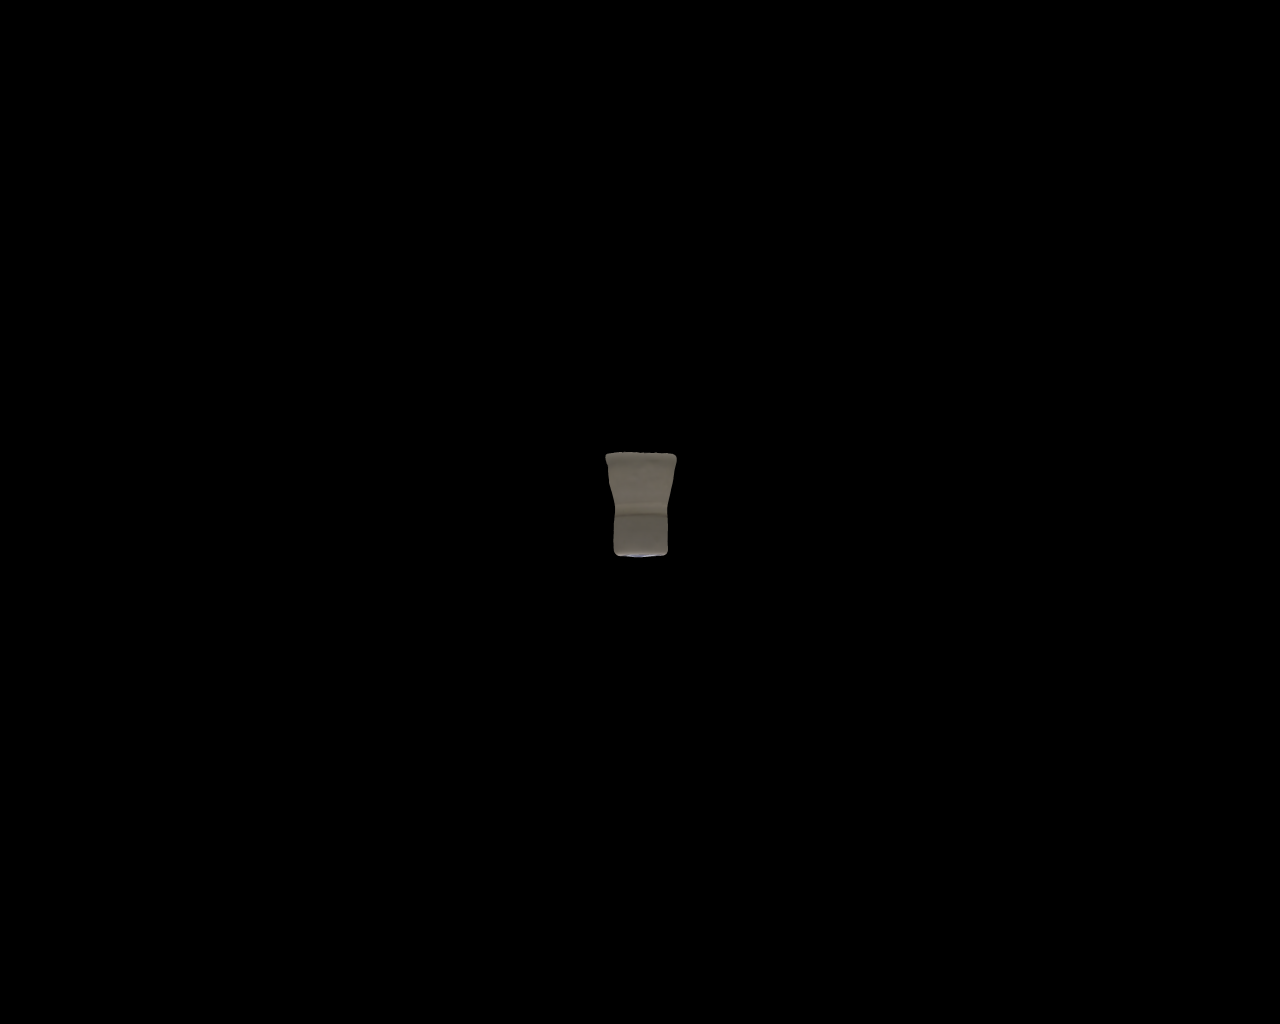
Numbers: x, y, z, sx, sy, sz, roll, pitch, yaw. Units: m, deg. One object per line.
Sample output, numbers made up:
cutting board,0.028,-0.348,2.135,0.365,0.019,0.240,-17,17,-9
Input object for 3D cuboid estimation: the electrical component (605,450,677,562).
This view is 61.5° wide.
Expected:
electrical component,0.001,-0.003,0.650,0.044,0.065,0.044,0,-5,0
